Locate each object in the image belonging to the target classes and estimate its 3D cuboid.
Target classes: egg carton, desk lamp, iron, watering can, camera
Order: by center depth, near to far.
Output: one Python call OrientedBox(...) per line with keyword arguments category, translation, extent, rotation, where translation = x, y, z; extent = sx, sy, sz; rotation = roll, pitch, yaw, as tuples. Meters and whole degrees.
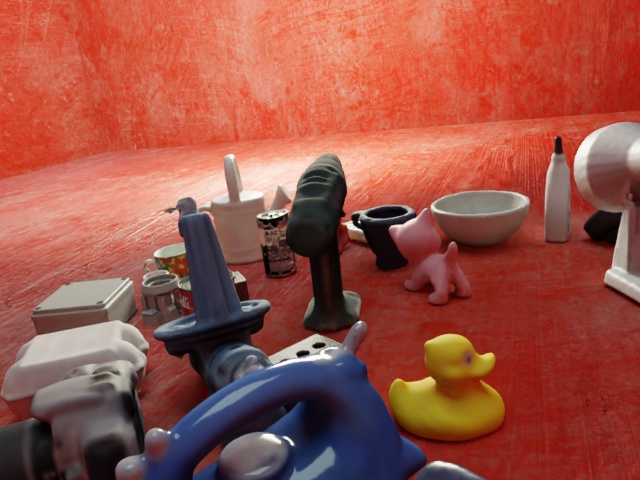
OrientedBox(category="iron", translation=(-0.052, 0.158, 0.398), extent=(0.259, 0.141, 0.118), rotation=(-18, 20, -31))
OrientedBox(category="camera", translation=(-0.227, 0.169, 0.501), extent=(0.137, 0.101, 0.143), rotation=(-12, 18, -16))
OrientedBox(category="egg carton", translation=(-0.271, 0.145, 0.648), extent=(0.150, 0.069, 0.107), rotation=(-11, 18, -12))
OrientedBox(category="desk lamp", translation=(0.424, -0.041, 0.729), extent=(0.118, 0.214, 0.203), rotation=(-9, 17, -5))
OrientedBox(category="watering can", translation=(-0.142, -0.063, 1.056), extent=(0.173, 0.194, 0.100), rotation=(-14, 18, -20))

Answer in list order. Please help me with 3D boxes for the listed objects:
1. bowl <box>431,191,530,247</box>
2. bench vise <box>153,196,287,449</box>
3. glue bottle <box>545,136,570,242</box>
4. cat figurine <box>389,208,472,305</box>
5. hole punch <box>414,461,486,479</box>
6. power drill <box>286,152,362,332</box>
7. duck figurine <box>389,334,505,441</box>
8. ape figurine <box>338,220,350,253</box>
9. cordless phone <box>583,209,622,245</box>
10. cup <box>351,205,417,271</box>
OrientedBox(category="bowl", translation=(0.277, -0.032, 0.992), extent=(0.167, 0.075, 0.167), rotation=(-6, 17, 2))
OrientedBox(category="bench vise", translation=(-0.088, 0.071, 0.560), extent=(0.122, 0.220, 0.206), rotation=(-21, 22, -38))
OrientedBox(category="glue bottle", translation=(0.398, -0.087, 0.957), extent=(0.037, 0.173, 0.078), rotation=(3, 20, 28))
OrientedBox(category="cat figurine", translation=(0.154, 0.016, 0.814), extent=(0.067, 0.118, 0.127), rotation=(-15, 19, -24))
OrientedBox(category="hole punch", translation=(0.074, 0.194, 0.315), extent=(0.101, 0.091, 0.108), rotation=(-19, 21, -33))
OrientedBox(category="power drill", translation=(0.007, 0.003, 0.761), extent=(0.075, 0.208, 0.229), rotation=(-4, 17, 9))
OrientedBox(category="duck figurine", translation=(0.114, 0.128, 0.523), extent=(0.104, 0.086, 0.077), rotation=(-4, 17, 9))
OrientedBox(category="ape figurine", translation=(0.016, -0.021, 1.034), extent=(0.078, 0.092, 0.076), rotation=(-15, 19, -25))
OrientedBox(category="cordless phone", translation=(0.498, -0.090, 0.903), extent=(0.148, 0.185, 0.094), rotation=(-13, 18, -18))
OrientedBox(category="cup", translation=(0.102, -0.002, 0.932), extent=(0.117, 0.095, 0.092), rotation=(7, 22, 39))
